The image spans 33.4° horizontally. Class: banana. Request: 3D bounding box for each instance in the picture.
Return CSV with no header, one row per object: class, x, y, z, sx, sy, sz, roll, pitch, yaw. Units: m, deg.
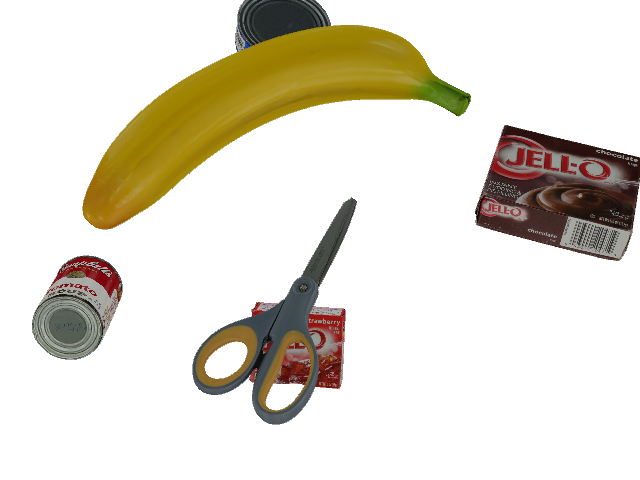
banana,-0.027,-0.065,0.515,0.197,0.070,0.037,-20,-39,-14

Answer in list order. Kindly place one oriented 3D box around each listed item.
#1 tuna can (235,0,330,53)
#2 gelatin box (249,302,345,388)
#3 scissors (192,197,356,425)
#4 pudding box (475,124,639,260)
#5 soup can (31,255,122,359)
tuna can,-0.035,-0.188,0.976,0.086,0.086,0.034,0,-32,-11
gelatin box,-0.022,0.100,1.018,0.089,0.073,0.030,4,13,6
scissors,-0.032,0.042,0.761,0.096,0.201,0.016,0,-42,10
pudding box,0.182,-0.037,0.811,0.113,0.039,0.090,16,46,9
soup can,-0.234,0.064,1.030,0.068,0.068,0.102,0,20,0
